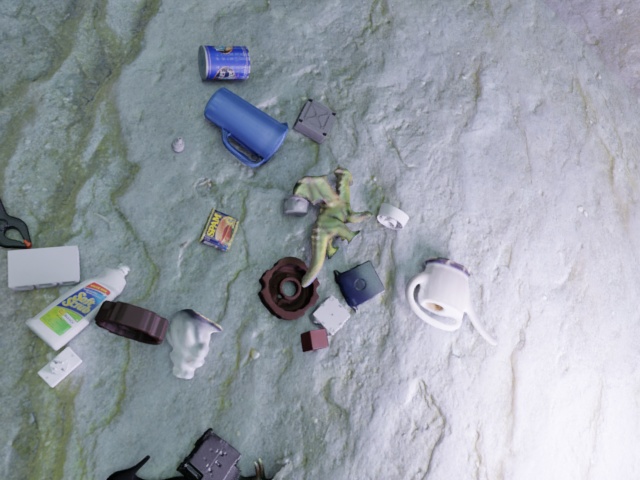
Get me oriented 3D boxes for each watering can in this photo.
[{"bbox_3d":[0.427,0.187,1.635,0.346,0.102,0.229,24,64,-12],"label":"watering can"}]

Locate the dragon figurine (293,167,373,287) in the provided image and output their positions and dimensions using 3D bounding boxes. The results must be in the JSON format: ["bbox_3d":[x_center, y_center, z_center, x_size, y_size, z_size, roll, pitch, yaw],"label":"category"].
[{"bbox_3d":[0.005,-0.077,1.524,0.241,0.120,0.418,49,52,-9],"label":"dragon figurine"}]

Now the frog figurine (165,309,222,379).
[{"bbox_3d":[-0.339,0.260,1.301,0.138,0.120,0.161,23,71,23],"label":"frog figurine"}]
